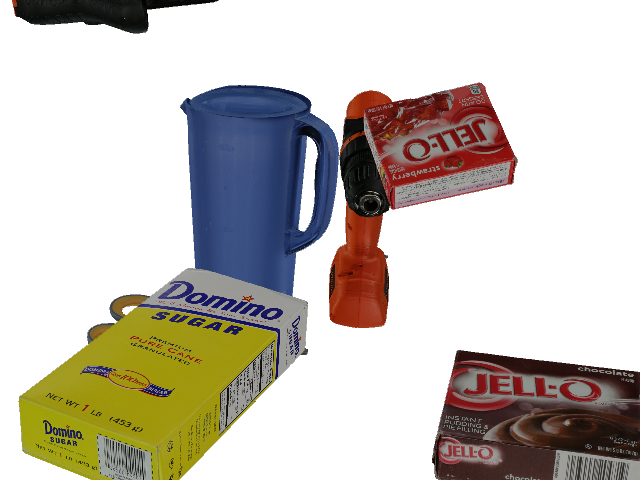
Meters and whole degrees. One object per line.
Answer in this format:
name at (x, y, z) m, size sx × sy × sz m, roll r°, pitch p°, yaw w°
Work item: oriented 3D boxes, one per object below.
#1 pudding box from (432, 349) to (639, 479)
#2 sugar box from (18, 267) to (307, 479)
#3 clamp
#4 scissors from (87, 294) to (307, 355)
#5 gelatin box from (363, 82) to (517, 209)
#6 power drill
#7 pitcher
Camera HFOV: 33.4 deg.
pudding box at (0.127, 0.106, 0.615) m, size 0.113 × 0.039 × 0.090 m, roll 8°, pitch 28°, yaw 11°
sugar box at (-0.086, 0.077, 0.638) m, size 0.093 × 0.048 × 0.176 m, roll 15°, pitch 32°, yaw 20°
clamp at (-0.161, -0.188, 0.822) m, size 0.172 × 0.039 × 0.120 m, roll 14°, pitch 25°, yaw 32°
scissors at (-0.118, 0.081, 1.011) m, size 0.201 × 0.016 × 0.096 m, roll -1°, pitch 32°, yaw -9°
gelatin box at (0.081, -0.066, 0.730) m, size 0.089 × 0.073 × 0.030 m, roll -13°, pitch -35°, yaw -4°
power drill at (0.041, -0.018, 0.944) m, size 0.057 × 0.188 × 0.184 m, roll 6°, pitch 32°, yaw 2°
pitcher at (-0.071, -0.039, 1.155) m, size 0.144 × 0.243 × 0.149 m, roll -5°, pitch 23°, yaw -17°
